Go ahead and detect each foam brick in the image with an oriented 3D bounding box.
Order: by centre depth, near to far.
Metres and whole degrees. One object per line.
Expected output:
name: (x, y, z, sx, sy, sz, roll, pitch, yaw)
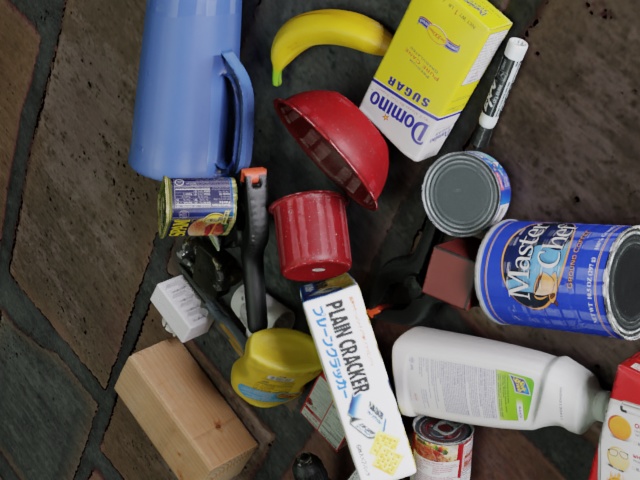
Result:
foam brick: (0.146, 0.031, 1.062, 0.051, 0.078, 0.053, 22, 109, 28)

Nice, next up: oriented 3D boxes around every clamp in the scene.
clamp: (0.120, 0.052, 1.159, 0.120, 0.039, 0.172, 59, 135, 18)
clamp: (-0.084, 0.002, 1.286, 0.210, 0.036, 0.164, 103, 152, -50)

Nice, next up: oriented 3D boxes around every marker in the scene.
marker: (0.172, -0.139, 1.036, 0.020, 0.020, 0.121, 40, 132, 28)

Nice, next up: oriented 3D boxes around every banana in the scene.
banana: (0.006, -0.219, 1.167, 0.198, 0.037, 0.069, -4, 120, 49)

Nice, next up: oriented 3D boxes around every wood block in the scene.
wood block: (-0.195, 0.253, 1.535, 0.206, 0.090, 0.090, 50, 135, 20)

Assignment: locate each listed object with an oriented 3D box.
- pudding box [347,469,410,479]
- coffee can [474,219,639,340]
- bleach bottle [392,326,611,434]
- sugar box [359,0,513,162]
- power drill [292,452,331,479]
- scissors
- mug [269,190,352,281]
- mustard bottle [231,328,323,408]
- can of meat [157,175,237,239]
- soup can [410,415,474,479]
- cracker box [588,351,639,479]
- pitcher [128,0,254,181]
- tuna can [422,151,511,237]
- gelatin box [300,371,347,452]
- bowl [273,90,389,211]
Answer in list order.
pudding box: (0.088, 0.313, 1.303, 0.113, 0.039, 0.090, 50, 137, 22)
coffee can: (0.229, 0.034, 0.988, 0.141, 0.102, 0.103, 4, 109, 45)
bleach bottle: (0.194, 0.157, 1.110, 0.251, 0.067, 0.102, 8, 117, 41)
sugar box: (0.110, -0.172, 1.067, 0.093, 0.048, 0.176, 47, 133, 22)
power drill: (0.040, 0.366, 1.317, 0.188, 0.057, 0.184, 33, 148, 50)
scissors: (-0.137, 0.110, 1.464, 0.202, 0.016, 0.096, 41, 160, 50)
mug: (-0.008, 0.002, 1.222, 0.117, 0.093, 0.081, 88, 175, -72)
mustard bottle: (-0.062, 0.171, 1.355, 0.192, 0.096, 0.058, 122, 154, -60)
can of meat: (-0.146, -0.039, 1.266, 0.102, 0.083, 0.057, 130, 136, -69)
soup can: (0.136, 0.252, 1.205, 0.069, 0.068, 0.102, 23, 123, 39)
cracker box: (0.338, 0.226, 0.980, 0.164, 0.071, 0.214, 27, 124, 36)
pitcher: (-0.149, -0.193, 1.275, 0.145, 0.149, 0.243, -98, 14, -63)
tuna can: (0.148, -0.047, 1.074, 0.086, 0.033, 0.086, 6, 101, 32)
gelatin box: (0.020, 0.210, 1.336, 0.073, 0.030, 0.089, 44, 133, 23)
bowl: (0.023, -0.108, 1.145, 0.162, 0.055, 0.162, 46, 173, 7)
